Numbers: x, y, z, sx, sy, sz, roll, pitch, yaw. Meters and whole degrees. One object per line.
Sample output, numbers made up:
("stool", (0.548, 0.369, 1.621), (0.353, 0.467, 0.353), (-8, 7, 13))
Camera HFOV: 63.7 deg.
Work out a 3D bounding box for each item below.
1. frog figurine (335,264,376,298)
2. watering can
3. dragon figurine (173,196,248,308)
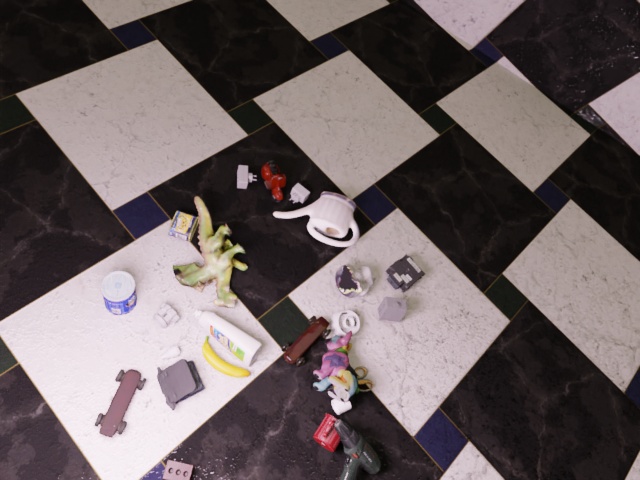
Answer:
("frog figurine", (0.135, 0.149, 1.960), (0.139, 0.121, 0.160), (42, 22, 18))
("watering can", (0.006, -0.103, 2.046), (0.347, 0.102, 0.229), (24, 56, -3))
("dragon figurine", (-0.406, 0.063, 1.823), (0.245, 0.120, 0.412), (-36, 83, -22))
